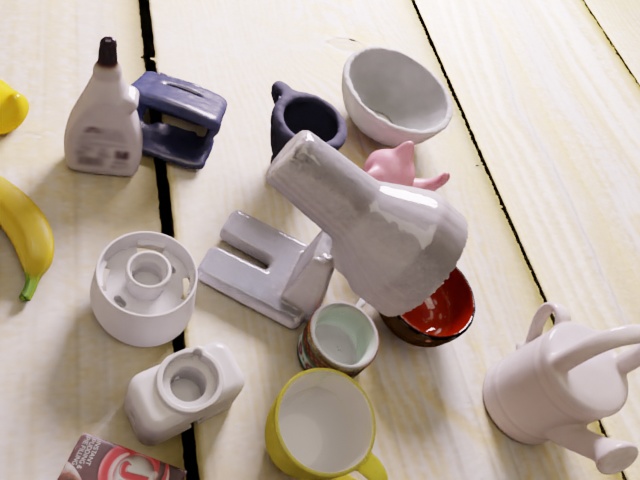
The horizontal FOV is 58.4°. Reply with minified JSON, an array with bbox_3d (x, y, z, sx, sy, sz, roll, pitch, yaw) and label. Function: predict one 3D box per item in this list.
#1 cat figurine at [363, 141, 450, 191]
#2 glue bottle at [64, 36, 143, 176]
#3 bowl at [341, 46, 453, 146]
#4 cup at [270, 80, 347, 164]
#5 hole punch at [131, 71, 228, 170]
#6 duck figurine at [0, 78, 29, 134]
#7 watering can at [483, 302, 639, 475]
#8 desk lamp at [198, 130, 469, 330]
[{"bbox_3d":[0.098,-0.071,0.701,0.128,0.117,0.067,4,57,-21],"label":"cat figurine"},{"bbox_3d":[-0.212,-0.131,0.569,0.078,0.173,0.037,6,56,-20],"label":"glue bottle"},{"bbox_3d":[0.098,-0.189,0.807,0.168,0.074,0.167,12,54,-16],"label":"bowl"},{"bbox_3d":[-0.033,-0.125,0.694,0.092,0.095,0.117,-26,71,-34],"label":"cup"},{"bbox_3d":[-0.165,-0.153,0.657,0.109,0.091,0.101,18,53,-12],"label":"hole punch"},{"bbox_3d":[-0.354,-0.161,0.582,0.105,0.086,0.077,17,53,-13],"label":"duck figurine"},{"bbox_3d":[0.265,0.142,0.582,0.101,0.194,0.172,-13,64,-30],"label":"watering can"},{"bbox_3d":[0.005,0.002,0.550,0.203,0.213,0.118,27,51,-5],"label":"desk lamp"}]
